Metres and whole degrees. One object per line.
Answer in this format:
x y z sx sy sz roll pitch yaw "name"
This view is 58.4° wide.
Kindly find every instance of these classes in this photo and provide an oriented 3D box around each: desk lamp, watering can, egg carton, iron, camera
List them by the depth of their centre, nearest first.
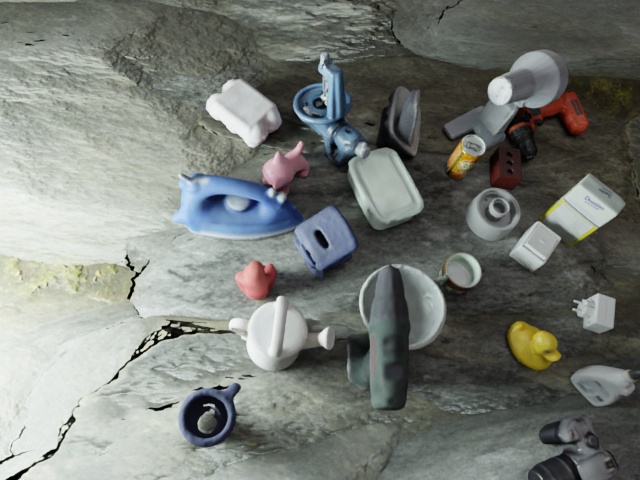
-0.064 0.156 0.979 0.173 0.194 0.101 -10 69 -13 "watering can"
0.440 0.398 1.016 0.137 0.101 0.143 -15 71 -15 "camera"
-0.147 -0.077 1.091 0.258 0.141 0.118 6 67 -7 "iron"
-0.159 -0.269 1.209 0.150 0.069 0.107 38 67 7 "egg carton"
0.403 -0.297 1.238 0.203 0.213 0.118 -29 75 -19 "desk lamp"

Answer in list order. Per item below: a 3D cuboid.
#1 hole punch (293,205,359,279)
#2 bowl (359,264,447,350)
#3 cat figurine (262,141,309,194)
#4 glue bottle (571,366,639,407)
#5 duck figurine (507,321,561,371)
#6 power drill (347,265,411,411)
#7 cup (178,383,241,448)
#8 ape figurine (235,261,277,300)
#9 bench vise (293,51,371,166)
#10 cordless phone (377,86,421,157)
0.010 0.004 1.112 0.101 0.091 0.108 -27 74 -19 "hole punch"
0.149 0.135 1.090 0.167 0.074 0.167 4 67 -8 "bowl"
-0.071 -0.146 1.146 0.067 0.117 0.128 36 67 7 "cat figurine"
0.537 0.260 1.051 0.037 0.173 0.078 -36 77 -21 "glue bottle"
0.418 0.198 1.104 0.078 0.086 0.104 -35 77 -21 "duck figurine"
0.102 0.181 0.990 0.076 0.208 0.229 2 67 -9 "power drill"
-0.178 0.290 0.958 0.091 0.095 0.118 40 67 8 "cup"
-0.118 0.067 1.063 0.078 0.092 0.076 4 67 -8 "ape figurine"
0.039 -0.269 1.160 0.207 0.219 0.122 33 66 5 "bench vise"
0.189 -0.276 1.208 0.094 0.185 0.147 9 66 -5 "cordless phone"
